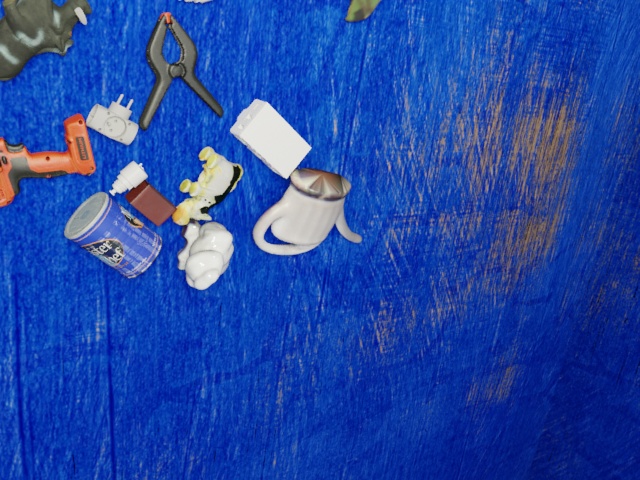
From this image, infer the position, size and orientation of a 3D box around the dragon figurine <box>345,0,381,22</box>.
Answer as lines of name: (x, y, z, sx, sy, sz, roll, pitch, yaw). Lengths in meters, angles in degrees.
dragon figurine: (0.070, -0.565, 1.053, 0.414, 0.124, 0.237, -38, 134, -14)

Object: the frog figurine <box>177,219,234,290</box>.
frog figurine: (-0.224, 0.039, 1.057, 0.121, 0.161, 0.137, 29, 92, -40)

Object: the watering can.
watering can: (0.004, -0.060, 1.200, 0.349, 0.106, 0.220, -5, 132, -41)
